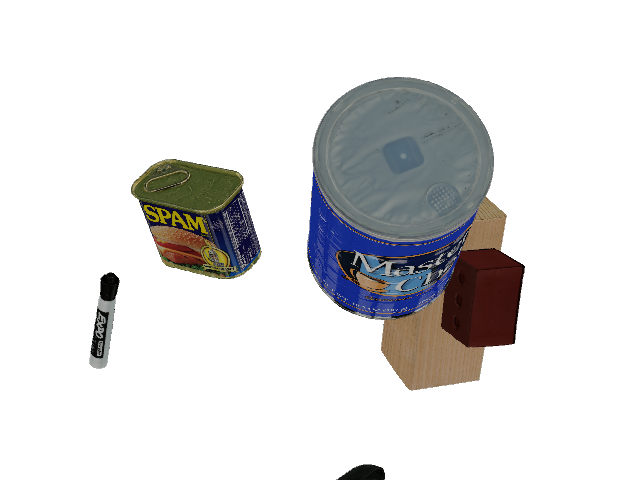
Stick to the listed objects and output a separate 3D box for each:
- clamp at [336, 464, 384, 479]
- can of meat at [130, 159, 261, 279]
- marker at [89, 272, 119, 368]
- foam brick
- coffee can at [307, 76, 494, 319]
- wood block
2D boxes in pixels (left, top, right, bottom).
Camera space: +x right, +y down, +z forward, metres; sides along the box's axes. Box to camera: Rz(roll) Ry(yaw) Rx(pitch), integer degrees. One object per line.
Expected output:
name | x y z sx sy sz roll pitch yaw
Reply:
clamp | -0.042 0.199 0.633 0.210 0.036 0.164 -5 28 1
can of meat | -0.108 -0.017 0.945 0.102 0.084 0.057 13 46 31
marker | -0.222 0.082 1.096 0.020 0.121 0.020 11 35 -8
foam brick | 0.146 0.052 0.971 0.051 0.078 0.053 -5 20 -23
coffee can | 0.044 -0.021 0.663 0.103 0.103 0.140 0 -23 -2
wood block | 0.131 0.051 1.176 0.090 0.206 0.090 -6 29 -18
